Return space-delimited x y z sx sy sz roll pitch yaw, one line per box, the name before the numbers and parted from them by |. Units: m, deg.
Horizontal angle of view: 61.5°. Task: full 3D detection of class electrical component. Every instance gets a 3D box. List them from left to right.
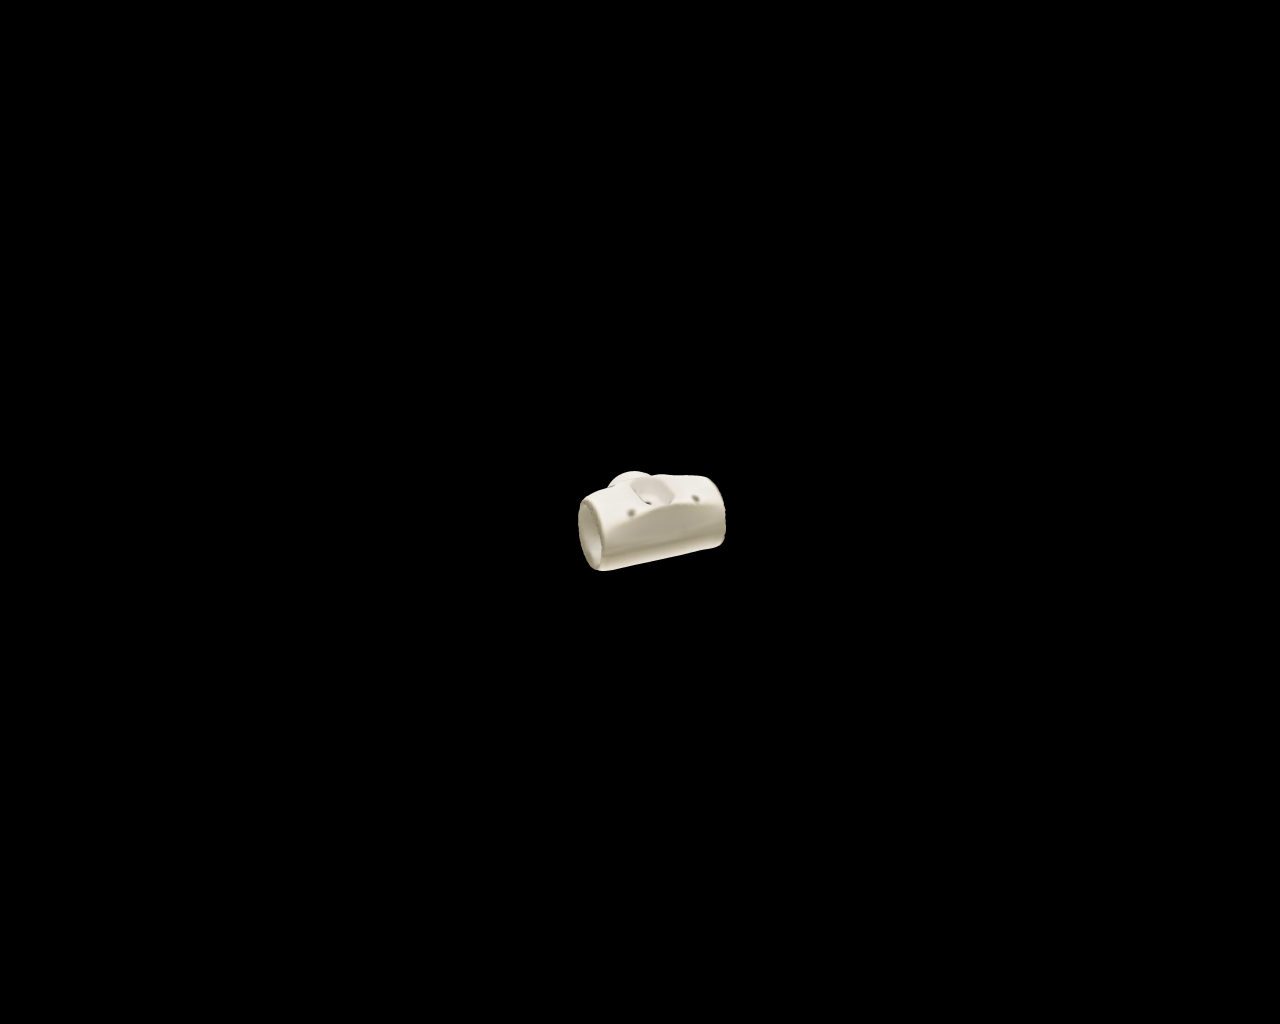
electrical component | 0.001 -0.003 0.650 0.077 0.043 0.079 -11 32 -18
